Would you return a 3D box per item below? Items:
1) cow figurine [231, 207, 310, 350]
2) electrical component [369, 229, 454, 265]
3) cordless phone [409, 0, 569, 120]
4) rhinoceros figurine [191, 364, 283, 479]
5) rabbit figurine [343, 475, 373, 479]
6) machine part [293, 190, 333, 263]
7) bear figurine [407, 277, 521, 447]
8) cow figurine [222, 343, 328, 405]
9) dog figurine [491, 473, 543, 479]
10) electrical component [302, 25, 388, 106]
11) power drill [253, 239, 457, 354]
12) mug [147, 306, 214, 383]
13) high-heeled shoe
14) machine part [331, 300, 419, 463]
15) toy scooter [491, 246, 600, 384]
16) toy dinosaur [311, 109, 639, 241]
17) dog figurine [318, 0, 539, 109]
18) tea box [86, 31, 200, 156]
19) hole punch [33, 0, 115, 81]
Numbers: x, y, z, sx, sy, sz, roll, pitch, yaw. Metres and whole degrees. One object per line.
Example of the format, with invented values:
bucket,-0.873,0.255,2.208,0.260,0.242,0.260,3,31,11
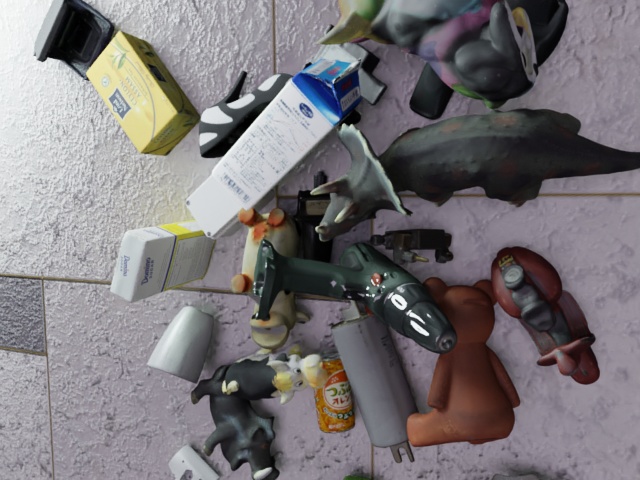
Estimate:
cow figurine,-0.067,0.057,0.767,0.086,0.127,0.195,-1,80,22
electrical component,0.124,0.009,0.687,0.078,0.102,0.045,-5,86,46
cordless phone,0.194,-0.220,0.653,0.147,0.089,0.184,30,117,17
rhinoceros figurine,-0.122,0.285,0.831,0.112,0.073,0.190,-24,83,13
rabbit figurine,0.086,0.437,0.731,0.170,0.121,0.159,18,106,5
machine part,-0.002,-0.002,0.746,0.039,0.084,0.138,16,110,53
bear figurine,0.172,0.152,0.679,0.132,0.120,0.196,122,145,-59
cow figurine,-0.068,0.189,0.750,0.167,0.098,0.068,-19,84,51
dog figurine,0.247,0.401,0.684,0.172,0.121,0.190,-14,126,-7
electrical component,0.043,-0.225,0.722,0.119,0.048,0.074,38,108,15
power drill,0.027,0.058,0.634,0.207,0.232,0.085,1,110,-13
mug,-0.212,0.162,0.848,0.081,0.109,0.107,27,73,-13
high-heeled shoe,-0.070,-0.153,0.751,0.249,0.086,0.145,26,93,32
machine part,0.077,0.184,0.729,0.079,0.079,0.243,-21,86,23
toy scooter,0.257,0.090,0.613,0.075,0.135,0.184,-36,79,23
toy dinosaur,0.176,-0.090,0.601,0.405,0.192,0.131,-9,94,25
dog figurine,0.111,-0.226,0.590,0.219,0.108,0.191,-5,109,35
tea box,-0.278,-0.227,0.848,0.098,0.068,0.169,-41,80,20
hole punch,-0.412,-0.341,0.895,0.142,0.092,0.116,-57,44,20
